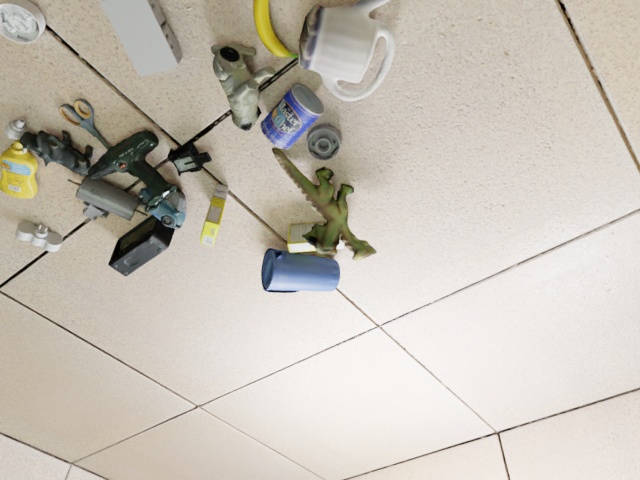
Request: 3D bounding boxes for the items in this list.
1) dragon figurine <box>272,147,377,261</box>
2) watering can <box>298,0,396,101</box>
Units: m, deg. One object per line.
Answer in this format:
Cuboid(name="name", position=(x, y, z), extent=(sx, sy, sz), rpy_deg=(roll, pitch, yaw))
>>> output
Cuboid(name="dragon figurine", position=(0.004, -0.073, 1.455), extent=(0.406, 0.249, 0.120), rpy_deg=(32, 130, -26))
Cuboid(name="watering can", position=(0.074, -0.481, 1.180), extent=(0.224, 0.106, 0.339), rpy_deg=(13, 131, -8))
